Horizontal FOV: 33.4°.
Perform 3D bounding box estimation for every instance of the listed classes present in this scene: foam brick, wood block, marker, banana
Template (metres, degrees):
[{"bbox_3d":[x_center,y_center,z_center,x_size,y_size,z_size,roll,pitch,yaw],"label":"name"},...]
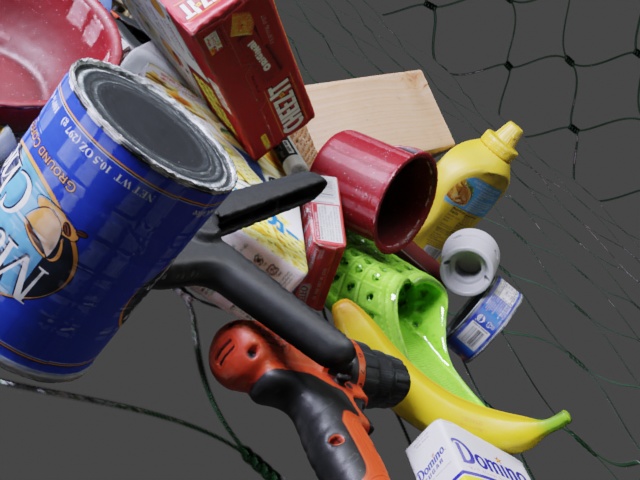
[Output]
[{"bbox_3d":[0.078,0.032,1.030,0.078,0.053,0.051,40,18,-4],"label":"foam brick"},{"bbox_3d":[0.027,-0.101,1.051,0.205,0.090,0.091,-17,80,-48],"label":"wood block"},{"bbox_3d":[-0.036,-0.089,0.922,0.020,0.020,0.121,28,21,-34],"label":"marker"},{"bbox_3d":[0.089,0.115,0.819,0.198,0.070,0.037,26,11,5],"label":"banana"}]

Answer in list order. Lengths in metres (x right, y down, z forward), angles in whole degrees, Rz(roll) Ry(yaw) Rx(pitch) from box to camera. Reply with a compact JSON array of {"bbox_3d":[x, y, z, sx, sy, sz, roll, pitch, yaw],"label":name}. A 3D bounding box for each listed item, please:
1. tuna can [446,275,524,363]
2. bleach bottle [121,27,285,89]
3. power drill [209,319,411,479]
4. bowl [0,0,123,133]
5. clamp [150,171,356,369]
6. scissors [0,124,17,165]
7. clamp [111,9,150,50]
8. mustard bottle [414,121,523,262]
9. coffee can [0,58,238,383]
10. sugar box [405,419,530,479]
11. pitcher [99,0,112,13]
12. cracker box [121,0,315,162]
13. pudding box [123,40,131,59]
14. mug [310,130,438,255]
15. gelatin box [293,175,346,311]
[{"bbox_3d":[0.155,0.075,1.026,0.034,0.086,0.086,40,18,2],"label":"tuna can"},{"bbox_3d":[-0.093,-0.170,1.037,0.102,0.068,0.250,43,33,2],"label":"bleach bottle"},{"bbox_3d":[0.032,0.131,0.689,0.184,0.057,0.188,16,27,-45],"label":"power drill"},{"bbox_3d":[-0.204,-0.113,0.642,0.162,0.055,0.162,16,40,-14],"label":"bowl"},{"bbox_3d":[-0.075,-0.008,0.682,0.209,0.036,0.164,18,40,-17],"label":"clamp"},{"bbox_3d":[-0.205,-0.016,0.527,0.202,0.096,0.016,-106,176,-65],"label":"scissors"},{"bbox_3d":[-0.150,-0.173,1.079,0.171,0.039,0.120,43,17,-3],"label":"clamp"},{"bbox_3d":[0.142,-0.046,1.113,0.096,0.192,0.058,21,26,-46],"label":"mustard bottle"},{"bbox_3d":[-0.125,-0.009,0.563,0.102,0.140,0.103,36,18,-14],"label":"coffee can"},{"bbox_3d":[0.123,0.202,0.719,0.093,0.048,0.176,32,21,-26],"label":"sugar box"},{"bbox_3d":[-0.276,-0.193,0.727,0.149,0.145,0.242,20,5,38],"label":"pitcher"},{"bbox_3d":[-0.102,-0.187,0.836,0.214,0.072,0.164,49,-8,30],"label":"cracker box"},{"bbox_3d":[-0.230,-0.184,0.946,0.113,0.039,0.090,36,18,-8],"label":"pudding box"},{"bbox_3d":[0.050,-0.051,0.927,0.082,0.093,0.117,26,48,31],"label":"mug"},{"bbox_3d":[-0.006,0.001,0.867,0.030,0.073,0.089,9,41,-13],"label":"gelatin box"}]
